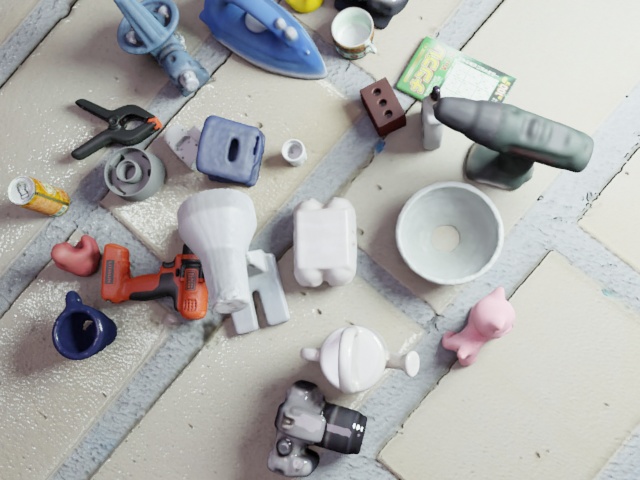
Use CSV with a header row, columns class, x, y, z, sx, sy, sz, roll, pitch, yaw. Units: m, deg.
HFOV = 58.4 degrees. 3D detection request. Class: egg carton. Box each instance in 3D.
class,x,y,z,sx,sy,sz,roll,pitch,yaw
egg carton,0.009,0.003,0.958,0.107,0.069,0.150,-3,81,8

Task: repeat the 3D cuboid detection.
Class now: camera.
class,x,y,z,sx,sy,sz,roll,pitch,yaw
camera,-0.002,0.307,0.900,0.136,0.101,0.143,13,84,10

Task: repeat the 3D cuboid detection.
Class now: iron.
class,x,y,z,sx,sy,sz,roll,pitch,yaw
iron,-0.099,-0.379,0.993,0.258,0.141,0.119,35,88,12

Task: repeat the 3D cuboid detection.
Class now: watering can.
class,x,y,z,sx,sy,sz,roll,pitch,yaw
watering can,0.058,0.177,0.862,0.172,0.194,0.101,-19,79,5

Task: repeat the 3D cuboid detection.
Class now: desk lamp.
class,x,y,z,sx,sy,sz,roll,pitch,yaw
desk lamp,-0.131,0.039,0.900,0.118,0.214,0.203,-18,80,6

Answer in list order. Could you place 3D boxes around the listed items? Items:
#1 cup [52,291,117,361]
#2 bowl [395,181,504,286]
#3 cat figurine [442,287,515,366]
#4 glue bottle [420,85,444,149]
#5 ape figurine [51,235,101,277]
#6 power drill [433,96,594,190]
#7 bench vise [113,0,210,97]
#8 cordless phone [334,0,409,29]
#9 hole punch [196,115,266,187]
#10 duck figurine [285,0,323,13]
class,x,y,z,sx,sy,sz,roll,pitch,yaw
cup,-0.396,0.146,0.983,0.091,0.095,0.118,-21,79,5
bowl,0.208,-0.007,0.929,0.167,0.075,0.167,-1,82,8
cat figurine,0.250,0.135,0.880,0.067,0.118,0.128,41,89,12
glue bottle,0.181,-0.204,0.911,0.037,0.173,0.078,-3,81,8
ape figurine,-0.435,0.027,1.007,0.077,0.092,0.076,-21,79,5
power drill,0.279,-0.143,0.870,0.229,0.208,0.076,15,84,10
bench vise,-0.274,-0.357,0.975,0.207,0.220,0.121,35,88,12
cordless phone,0.079,-0.451,0.955,0.147,0.185,0.094,24,86,11
hole punch,-0.153,-0.155,0.994,0.101,0.091,0.109,9,83,10
duck figurine,-0.037,-0.468,1.025,0.077,0.086,0.104,-26,79,4
